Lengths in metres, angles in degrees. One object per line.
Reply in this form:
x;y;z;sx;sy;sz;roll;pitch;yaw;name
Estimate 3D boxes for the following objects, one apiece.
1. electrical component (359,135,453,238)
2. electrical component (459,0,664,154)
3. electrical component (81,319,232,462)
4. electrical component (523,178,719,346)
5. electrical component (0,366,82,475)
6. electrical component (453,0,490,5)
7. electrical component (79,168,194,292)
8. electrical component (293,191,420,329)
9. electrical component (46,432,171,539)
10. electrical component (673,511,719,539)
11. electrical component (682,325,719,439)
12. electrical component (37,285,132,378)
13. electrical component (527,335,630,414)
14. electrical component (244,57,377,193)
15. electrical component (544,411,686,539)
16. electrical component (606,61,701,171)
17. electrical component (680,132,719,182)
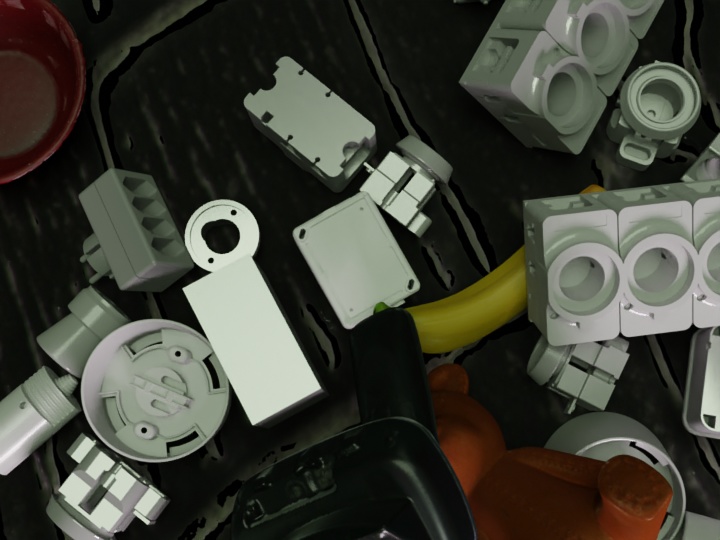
0.036;-0.066;0.796;0.066;0.048;0.055;38;91;9;electrical component
0.153;-0.171;0.778;0.089;0.062;0.150;35;81;-37;electrical component
-0.141;0.087;0.767;0.099;0.064;0.099;0;80;3;electrical component
0.193;-0.006;0.728;0.150;0.061;0.089;-7;107;-4;electrical component
-0.239;0.105;0.779;0.081;0.043;0.043;-41;81;-5;electrical component
0.099;-0.248;0.816;0.061;0.061;0.096;-6;80;1;electrical component
-0.178;-0.019;0.795;0.076;0.047;0.083;-35;72;23;electrical component
0.000;0.000;0.781;0.062;0.061;0.096;-29;88;-3;electrical component
-0.183;0.162;0.760;0.078;0.058;0.057;37;81;8;electrical component
0.238;0.196;0.737;0.047;0.055;0.055;18;81;9;electrical component
0.289;0.084;0.752;0.113;0.057;0.078;9;81;4;electrical component
-0.201;0.045;0.787;0.045;0.045;0.055;41;84;9;electrical component
0.153;0.068;0.767;0.055;0.048;0.066;27;82;0;electrical component
-0.035;-0.106;0.801;0.089;0.055;0.050;40;84;8;electrical component
0.176;0.154;0.754;0.099;0.064;0.099;0;94;1;electrical component
0.217;-0.118;0.791;0.058;0.057;0.078;21;82;6;electrical component
0.305;-0.059;0.772;0.121;0.078;0.063;38;62;8;electrical component
